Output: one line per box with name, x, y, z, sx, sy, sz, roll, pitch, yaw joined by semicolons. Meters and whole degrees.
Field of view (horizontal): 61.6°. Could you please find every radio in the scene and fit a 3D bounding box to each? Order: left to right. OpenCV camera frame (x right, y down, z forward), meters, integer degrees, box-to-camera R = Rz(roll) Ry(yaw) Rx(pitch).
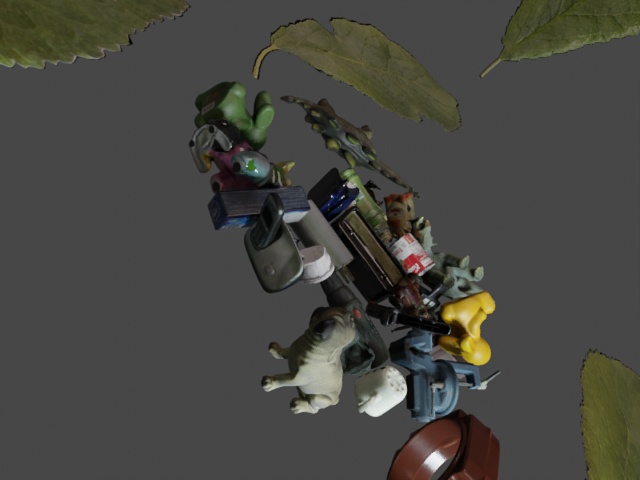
radio;0.106;0.039;1.300;0.229;0.073;0.131;52;32;1

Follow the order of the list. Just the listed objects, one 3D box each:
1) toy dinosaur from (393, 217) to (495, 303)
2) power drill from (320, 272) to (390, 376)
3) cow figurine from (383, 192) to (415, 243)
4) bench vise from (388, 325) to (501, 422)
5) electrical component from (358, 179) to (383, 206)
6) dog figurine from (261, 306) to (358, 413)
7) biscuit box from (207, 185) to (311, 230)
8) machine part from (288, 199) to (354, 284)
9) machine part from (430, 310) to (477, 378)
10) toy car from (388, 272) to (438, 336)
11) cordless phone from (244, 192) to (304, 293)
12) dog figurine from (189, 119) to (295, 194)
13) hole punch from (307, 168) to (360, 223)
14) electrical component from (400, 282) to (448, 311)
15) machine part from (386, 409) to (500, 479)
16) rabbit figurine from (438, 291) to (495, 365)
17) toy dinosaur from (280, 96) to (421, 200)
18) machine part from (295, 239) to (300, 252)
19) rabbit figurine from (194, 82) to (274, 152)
toy dinosaur;0.335;0.091;1.488;0.192;0.131;0.404;22;-14;43
power drill;0.052;0.170;1.072;0.232;0.086;0.207;57;6;-2
cow figurine;0.226;-0.067;1.538;0.195;0.086;0.127;-33;112;-70
bench vise;0.268;0.289;1.195;0.240;0.129;0.224;11;55;-23
electrical component;0.140;-0.130;1.538;0.078;0.045;0.102;29;39;-34
dog figurine;0.017;0.206;0.916;0.172;0.190;0.121;31;38;-32
biscuit box;-0.121;-0.066;1.086;0.202;0.059;0.063;-7;66;-37
machine part;-0.002;-0.004;1.206;0.243;0.079;0.079;53;32;4
machine part;0.338;0.265;1.385;0.179;0.056;0.179;31;38;-28
toy car;0.227;0.165;1.268;0.089;0.053;0.201;-48;129;-24
cordless phone;-0.075;0.004;1.003;0.089;0.184;0.146;-16;68;-22
dog figurine;-0.152;-0.165;1.157;0.219;0.108;0.191;-7;61;-58
hole punch;0.036;-0.095;1.301;0.092;0.142;0.116;41;22;-25
electrical component;0.261;0.144;1.344;0.074;0.119;0.048;27;20;-30
machine part;0.210;0.408;0.946;0.087;0.201;0.201;45;33;-6
rabbit figurine;0.366;0.226;1.312;0.162;0.122;0.173;-18;90;-51
toy dinosaur;0.089;-0.266;1.502;0.471;0.105;0.199;31;23;-11
machine part;-0.092;-0.016;1.145;0.084;0.039;0.139;-12;69;-46
rabbit figurine;-0.177;-0.275;1.212;0.170;0.159;0.121;43;20;-42
